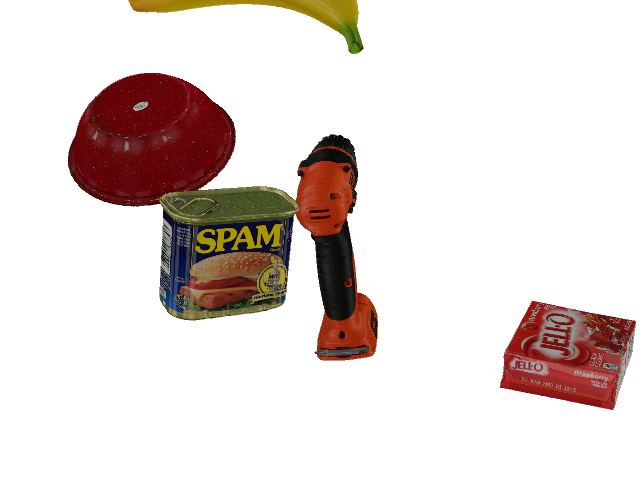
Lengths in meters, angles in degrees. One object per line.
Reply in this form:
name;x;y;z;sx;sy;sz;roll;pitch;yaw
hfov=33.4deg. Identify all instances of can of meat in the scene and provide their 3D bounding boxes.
can of meat;-0.071;0.009;0.811;0.101;0.084;0.057;-5;25;-26

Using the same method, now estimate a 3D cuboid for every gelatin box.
gelatin box;0.166;0.074;0.710;0.073;0.030;0.089;10;23;21

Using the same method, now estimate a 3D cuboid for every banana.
banana;-0.052;-0.194;0.833;0.198;0.069;0.037;13;-40;17

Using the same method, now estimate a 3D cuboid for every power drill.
power drill;0.016;0.005;1.011;0.057;0.187;0.184;-6;22;10

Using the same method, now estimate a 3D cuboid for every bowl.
bowl;-0.162;-0.107;0.995;0.162;0.162;0.055;0;-42;7
